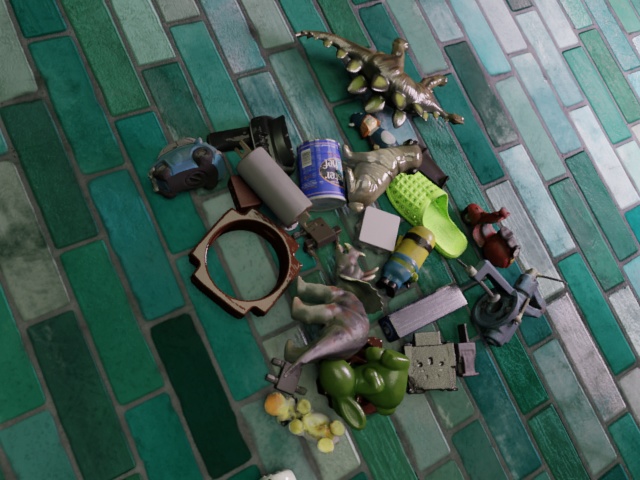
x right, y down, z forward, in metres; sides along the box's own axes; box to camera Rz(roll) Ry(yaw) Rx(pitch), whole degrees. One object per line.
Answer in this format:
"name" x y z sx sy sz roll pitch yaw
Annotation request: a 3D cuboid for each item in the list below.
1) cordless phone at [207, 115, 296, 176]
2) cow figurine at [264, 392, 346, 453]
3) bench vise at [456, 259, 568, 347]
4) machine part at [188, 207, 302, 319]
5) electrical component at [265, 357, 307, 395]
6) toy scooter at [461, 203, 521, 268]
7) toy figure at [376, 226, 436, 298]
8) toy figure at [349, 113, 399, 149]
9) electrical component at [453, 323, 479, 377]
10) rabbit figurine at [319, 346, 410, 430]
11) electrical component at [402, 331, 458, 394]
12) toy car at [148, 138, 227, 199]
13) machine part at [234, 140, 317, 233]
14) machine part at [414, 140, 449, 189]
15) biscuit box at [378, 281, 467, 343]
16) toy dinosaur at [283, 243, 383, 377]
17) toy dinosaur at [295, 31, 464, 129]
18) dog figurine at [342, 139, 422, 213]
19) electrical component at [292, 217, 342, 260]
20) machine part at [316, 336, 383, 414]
"cordless phone" -0.155 -0.202 1.214 0.184 0.088 0.146 -12 79 -9
"cow figurine" -0.033 0.362 1.087 0.167 0.098 0.068 29 73 12
"bench vise" 0.431 0.123 1.267 0.240 0.129 0.223 44 85 -22
"machine part" -0.157 0.049 1.129 0.201 0.087 0.201 40 68 -5
"electrical component" -0.065 0.287 1.125 0.094 0.021 0.063 26 68 -9
"toy scooter" 0.430 -0.018 1.309 0.075 0.135 0.184 -31 88 -24
"toy figure" 0.203 0.047 1.242 0.082 0.089 0.180 45 64 -10
"toy figure" 0.138 -0.261 1.327 0.154 0.058 0.064 47 28 1
"electrical component" 0.320 0.253 1.230 0.048 0.075 0.119 -1 79 -19
"rabbit figurine" 0.072 0.283 1.067 0.170 0.121 0.159 11 90 -19
"electrical component" 0.241 0.270 1.192 0.115 0.058 0.134 -6 76 1
"toy car" -0.287 -0.162 1.146 0.162 0.109 0.103 -19 59 -10
"machine part" -0.097 -0.110 1.137 0.079 0.079 0.243 -41 89 -23
"machine part" 0.270 -0.186 1.357 0.139 0.039 0.084 46 61 1
"biscuit box" 0.235 0.165 1.232 0.203 0.059 0.063 -21 75 -22
"toy dinosaur" 0.036 0.159 1.060 0.192 0.131 0.405 5 29 1
"toy dinosaur" 0.161 -0.403 1.327 0.471 0.105 0.198 31 57 -9
"dog figurine" 0.150 -0.145 1.234 0.191 0.121 0.172 -3 77 -1
"electrical component" -0.002 -0.005 1.218 0.102 0.045 0.078 -32 58 -25
"machine part" 0.076 0.287 1.153 0.179 0.056 0.179 5 75 -17
